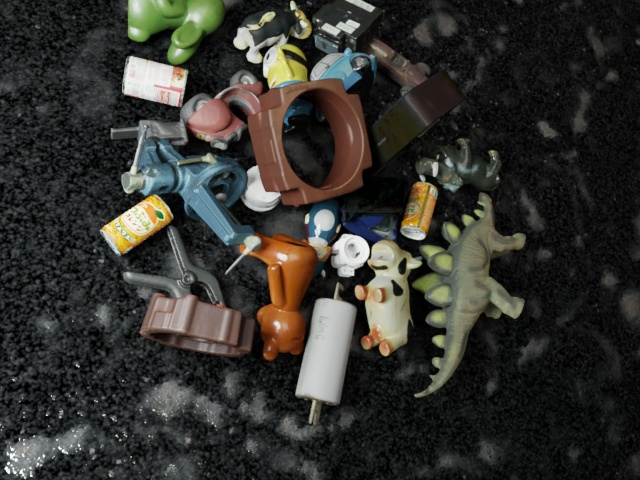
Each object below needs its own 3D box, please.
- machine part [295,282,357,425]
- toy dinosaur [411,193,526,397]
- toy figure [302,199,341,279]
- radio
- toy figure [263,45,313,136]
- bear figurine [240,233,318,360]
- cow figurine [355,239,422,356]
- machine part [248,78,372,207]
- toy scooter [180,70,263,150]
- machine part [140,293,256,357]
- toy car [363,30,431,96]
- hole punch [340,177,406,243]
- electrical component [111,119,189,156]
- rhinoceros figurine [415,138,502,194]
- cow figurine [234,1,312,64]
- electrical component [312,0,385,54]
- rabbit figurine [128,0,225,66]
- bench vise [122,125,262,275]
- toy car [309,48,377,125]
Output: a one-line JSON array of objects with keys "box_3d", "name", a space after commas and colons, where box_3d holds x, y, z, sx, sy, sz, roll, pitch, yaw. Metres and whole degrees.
[{"box_3d": [0.012, 0.190, 0.920, 0.079, 0.079, 0.243, 18, 71, -15], "name": "machine part"}, {"box_3d": [0.282, 0.089, 1.038, 0.199, 0.105, 0.471, 19, 60, -6], "name": "toy dinosaur"}, {"box_3d": [-0.004, -0.003, 0.983, 0.064, 0.057, 0.154, 6, 70, 23], "name": "toy figure"}, {"box_3d": [0.159, -0.212, 1.007, 0.131, 0.229, 0.073, -37, 91, -30], "name": "radio"}, {"box_3d": [-0.057, -0.288, 1.029, 0.089, 0.082, 0.180, 4, 64, -47], "name": "toy figure"}, {"box_3d": [-0.071, 0.094, 0.912, 0.120, 0.132, 0.195, -1, 107, -54], "name": "bear figurine"}, {"box_3d": [0.129, 0.095, 0.970, 0.127, 0.086, 0.194, -12, 98, -42], "name": "cow figurine"}, {"box_3d": [-0.015, -0.169, 0.936, 0.201, 0.087, 0.200, -20, 103, -33], "name": "machine part"}, {"box_3d": [-0.154, -0.221, 0.980, 0.184, 0.075, 0.135, -42, 93, -29], "name": "toy scooter"}, {"box_3d": [-0.183, 0.133, 0.818, 0.179, 0.179, 0.056, 17, 67, -15], "name": "machine part"}, {"box_3d": [0.152, -0.382, 1.149, 0.202, 0.053, 0.089, 36, 69, -8], "name": "toy car"}, {"box_3d": [0.101, -0.056, 1.012, 0.116, 0.092, 0.142, 5, 47, 10], "name": "hole punch"}, {"box_3d": [-0.289, -0.170, 0.914, 0.119, 0.075, 0.047, -9, 78, -27], "name": "electrical component"}, {"box_3d": [0.289, -0.149, 1.126, 0.190, 0.073, 0.112, 9, 83, -19], "name": "rhinoceros figurine"}, {"box_3d": [-0.081, -0.418, 1.048, 0.167, 0.098, 0.068, -33, 82, -26], "name": "cow figurine"}, {"box_3d": [0.051, -0.434, 1.100, 0.115, 0.058, 0.134, 34, 68, 20], "name": "electrical component"}, {"box_3d": [-0.255, -0.409, 0.968, 0.170, 0.121, 0.159, 1, 81, -17], "name": "rabbit figurine"}, {"box_3d": [-0.186, -0.069, 0.858, 0.241, 0.129, 0.223, 49, 23, 20], "name": "bench vise"}, {"box_3d": [0.033, -0.311, 1.066, 0.161, 0.109, 0.103, -42, 69, -13], "name": "toy car"}]
